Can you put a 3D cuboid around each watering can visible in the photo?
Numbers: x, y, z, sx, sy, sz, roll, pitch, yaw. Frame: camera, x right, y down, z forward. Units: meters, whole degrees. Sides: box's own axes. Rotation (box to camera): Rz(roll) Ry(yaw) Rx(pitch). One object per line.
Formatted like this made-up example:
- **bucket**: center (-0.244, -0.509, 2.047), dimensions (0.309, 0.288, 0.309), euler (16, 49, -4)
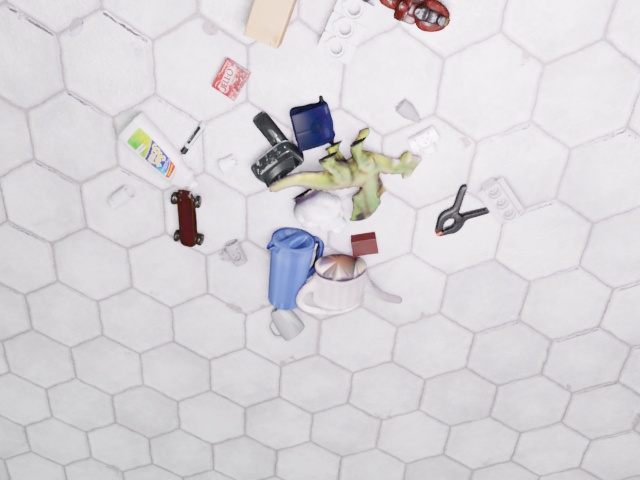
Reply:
- **watering can**: center (0.098, 0.139, 1.569), dimensions (0.348, 0.106, 0.219), euler (-5, 131, -12)

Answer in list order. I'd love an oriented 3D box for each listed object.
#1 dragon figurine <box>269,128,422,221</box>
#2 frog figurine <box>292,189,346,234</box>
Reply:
- **dragon figurine**: center (0.087, -0.152, 1.405), dimensions (0.411, 0.124, 0.239), euler (-29, 115, -3)
- **frog figurine**: center (0.005, -0.075, 1.484), dimensions (0.137, 0.123, 0.158), euler (-34, 99, -1)
